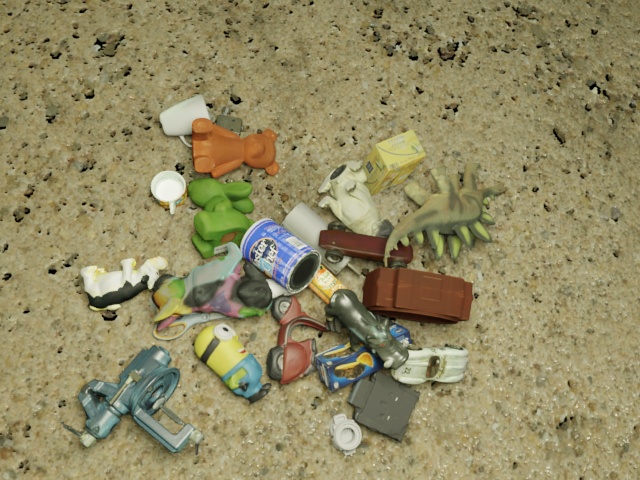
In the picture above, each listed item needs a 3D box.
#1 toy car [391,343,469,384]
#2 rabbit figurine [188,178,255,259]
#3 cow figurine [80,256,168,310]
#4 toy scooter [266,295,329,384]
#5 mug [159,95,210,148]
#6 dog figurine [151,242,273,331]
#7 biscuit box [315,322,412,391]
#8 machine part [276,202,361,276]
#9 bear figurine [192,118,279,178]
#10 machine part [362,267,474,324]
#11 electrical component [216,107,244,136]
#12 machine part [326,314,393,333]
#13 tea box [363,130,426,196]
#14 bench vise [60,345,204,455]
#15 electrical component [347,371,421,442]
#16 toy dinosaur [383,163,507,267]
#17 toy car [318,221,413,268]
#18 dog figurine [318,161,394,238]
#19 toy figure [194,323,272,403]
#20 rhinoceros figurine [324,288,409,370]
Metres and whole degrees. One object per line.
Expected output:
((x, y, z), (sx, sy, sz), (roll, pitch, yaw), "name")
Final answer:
((0.236, 0.260, 1.128), (0.201, 0.056, 0.073), (6, 99, -29), "toy car")
((-0.216, -0.073, 1.150), (0.159, 0.121, 0.170), (-22, 65, -18), "rabbit figurine")
((-0.392, 0.087, 1.100), (0.167, 0.068, 0.098), (-11, 83, -8), "cow figurine")
((-0.039, 0.209, 1.122), (0.135, 0.075, 0.184), (8, 74, -17), "toy scooter")
((-0.300, -0.262, 1.211), (0.107, 0.081, 0.109), (-15, 114, -6), "mug")
((-0.228, 0.121, 1.085), (0.219, 0.108, 0.191), (-38, 80, -22), "dog figurine")
((0.095, 0.238, 1.117), (0.203, 0.059, 0.062), (-20, 109, -22), "biscuit box")
((-0.002, -0.004, 1.182), (0.243, 0.079, 0.079), (40, 73, 4), "machine part")
((-0.180, -0.196, 1.174), (0.196, 0.132, 0.120), (0, 91, -13), "bear figurine")
((0.197, 0.119, 1.115), (0.201, 0.201, 0.087), (10, 80, -7), "machine part")
((-0.209, -0.264, 1.247), (0.063, 0.021, 0.094), (7, 73, -7), "electrical component")
((0.080, 0.170, 1.131), (0.139, 0.084, 0.039), (3, 98, -28), "machine part")
((0.157, -0.169, 1.203), (0.098, 0.169, 0.068), (-24, 80, -16), "tea box")
((-0.329, 0.323, 1.011), (0.241, 0.128, 0.224), (31, 54, 18), "bench vise")
((0.127, 0.339, 1.118), (0.134, 0.058, 0.115), (26, 75, -3), "electrical component")
((0.278, -0.059, 1.180), (0.471, 0.105, 0.198), (-16, 76, -35), "toy dinosaur")
((0.096, 0.017, 1.127), (0.202, 0.053, 0.089), (8, 59, -5), "toy car")
((0.098, -0.074, 1.223), (0.190, 0.121, 0.172), (44, 41, -26), "dog figurine")
((-0.178, 0.249, 1.085), (0.089, 0.082, 0.180), (-36, 86, -17), "toy figure")
((0.094, 0.169, 1.042), (0.190, 0.112, 0.073), (46, 63, 6), "rhinoceros figurine")
